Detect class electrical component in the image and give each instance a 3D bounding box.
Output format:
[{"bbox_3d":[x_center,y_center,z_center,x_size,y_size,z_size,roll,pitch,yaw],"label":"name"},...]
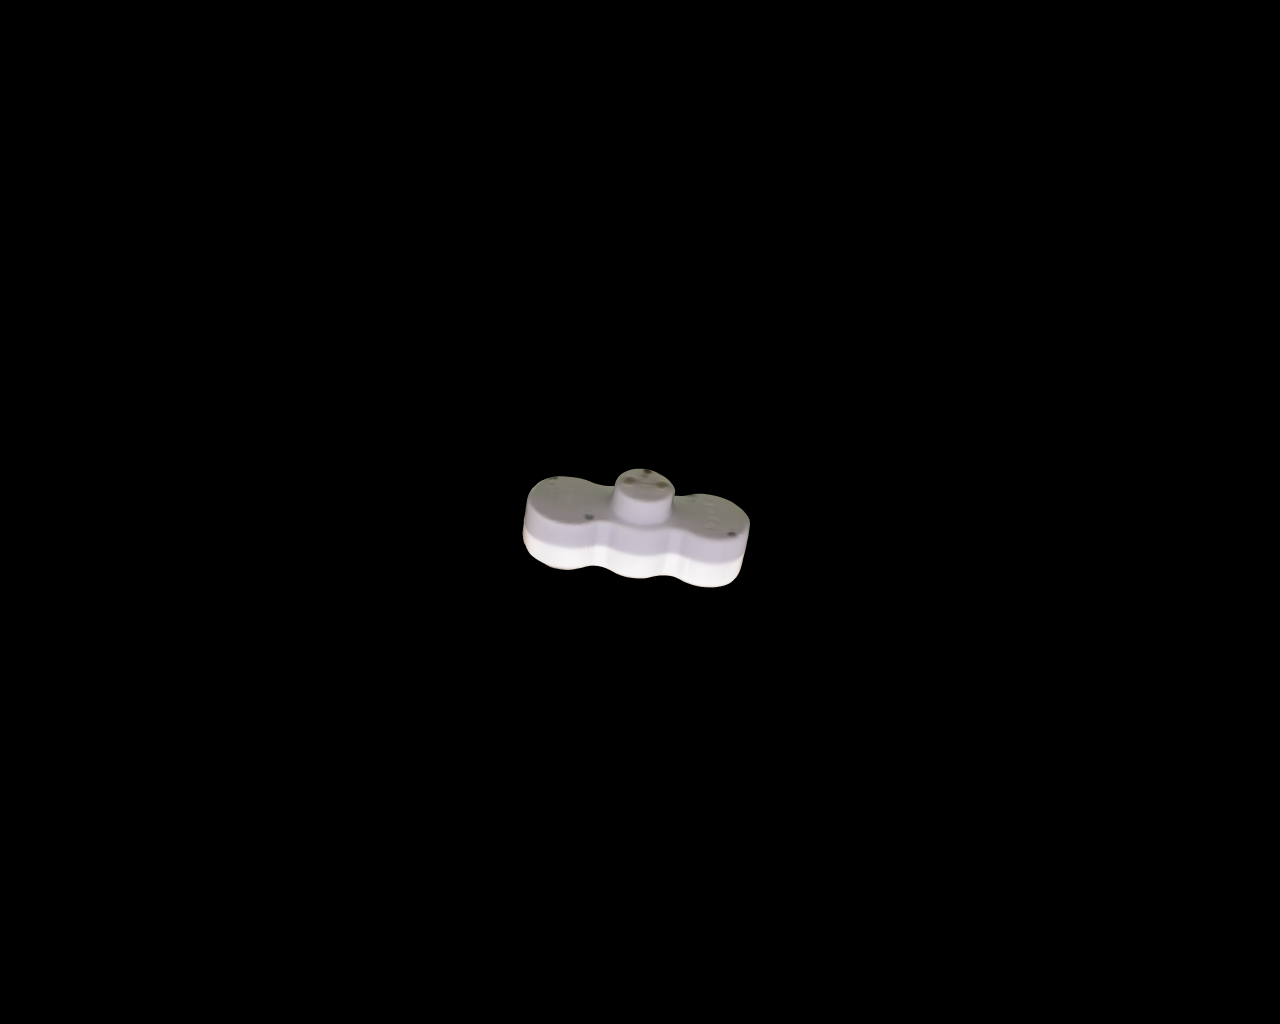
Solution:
[{"bbox_3d":[0.001,-0.003,0.650,0.138,0.073,0.052,8,34,-5],"label":"electrical component"}]
